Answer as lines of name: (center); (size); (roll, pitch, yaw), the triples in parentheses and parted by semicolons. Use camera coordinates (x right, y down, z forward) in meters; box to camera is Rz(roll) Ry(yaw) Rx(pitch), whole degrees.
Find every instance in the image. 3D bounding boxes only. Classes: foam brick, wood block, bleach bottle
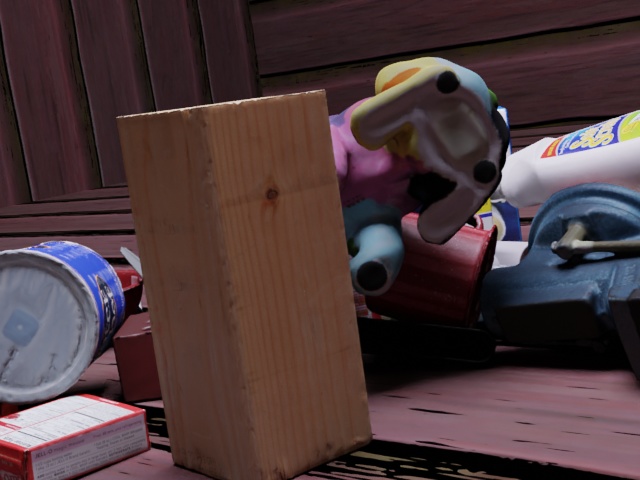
foam brick: (-0.122, 0.086, 0.810); (0.053, 0.051, 0.078); (-9, 9, 0)
wood block: (-0.042, 0.024, 0.613); (0.090, 0.206, 0.090); (-14, 10, -38)
bleach bottle: (0.243, -0.066, 0.944); (0.251, 0.068, 0.102); (-13, 24, 51)

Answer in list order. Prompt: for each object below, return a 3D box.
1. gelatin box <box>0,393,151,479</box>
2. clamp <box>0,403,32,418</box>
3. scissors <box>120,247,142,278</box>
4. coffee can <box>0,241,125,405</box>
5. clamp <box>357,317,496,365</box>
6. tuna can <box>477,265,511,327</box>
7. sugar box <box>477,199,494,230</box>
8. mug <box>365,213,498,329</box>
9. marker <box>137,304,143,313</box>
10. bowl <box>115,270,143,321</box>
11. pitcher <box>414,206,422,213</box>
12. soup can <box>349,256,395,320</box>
gelatin box: (-0.162, 0.125, 0.661); (0.073, 0.030, 0.089); (3, 13, 44)
clamp: (-0.260, 0.115, 0.796); (0.172, 0.039, 0.120); (9, 16, 39)
scissors: (-0.144, 0.058, 0.925); (0.202, 0.016, 0.096); (24, 38, 36)
coffee can: (-0.200, 0.054, 0.767); (0.103, 0.103, 0.140); (-9, 3, -2)
clamp: (0.012, 0.067, 0.776); (0.164, 0.036, 0.210); (17, -15, -26)
tuna can: (0.135, 0.046, 0.888); (0.086, 0.034, 0.086); (-8, 8, 1)
sugar box: (0.130, -0.050, 1.053); (0.048, 0.176, 0.093); (-9, 7, -16)
mug: (0.087, 0.016, 0.812); (0.081, 0.093, 0.117); (14, 53, 14)
marker: (-0.195, 0.069, 1.109); (0.020, 0.020, 0.121); (-10, 8, -10)
bowl: (-0.237, 0.071, 1.006); (0.162, 0.055, 0.162); (-8, 8, 1)
pitcher: (-0.006, 0.001, 0.984); (0.243, 0.149, 0.145); (-10, 19, 8)
soup can: (0.025, 0.029, 0.873); (0.068, 0.102, 0.068); (-8, 9, 1)
